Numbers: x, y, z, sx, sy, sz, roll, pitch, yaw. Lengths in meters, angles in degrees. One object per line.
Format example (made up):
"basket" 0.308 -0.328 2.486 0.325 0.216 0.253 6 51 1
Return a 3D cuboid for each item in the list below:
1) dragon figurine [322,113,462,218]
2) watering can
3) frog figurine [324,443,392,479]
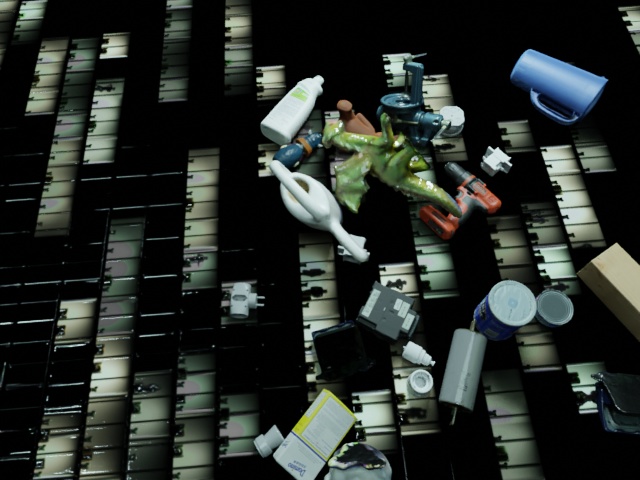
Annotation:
"dragon figurine" 0.153 -0.164 1.326 0.241 0.122 0.412 -36 82 11
"watering can" 0.004 -0.064 1.264 0.104 0.223 0.351 -45 74 6
"frog figurine" 0.079 0.509 1.055 0.137 0.123 0.158 -4 100 -10
